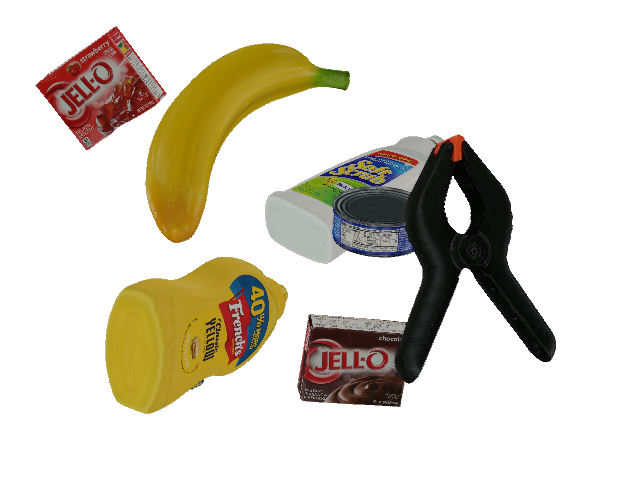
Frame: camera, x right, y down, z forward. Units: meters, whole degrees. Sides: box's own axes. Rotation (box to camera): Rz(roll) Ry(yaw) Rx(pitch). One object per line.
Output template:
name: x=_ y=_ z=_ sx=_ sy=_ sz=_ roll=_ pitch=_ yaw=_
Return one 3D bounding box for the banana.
banana: x=-0.054 y=-0.070 z=0.622 sx=0.070 sy=0.037 sz=0.197 roll=22 pitch=44 yaw=19

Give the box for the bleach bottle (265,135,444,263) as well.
bleach bottle: x=0.056 y=-0.064 z=1.240 sx=0.103 sy=0.068 sz=0.250 roll=26 pitch=43 yaw=33

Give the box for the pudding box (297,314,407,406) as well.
pudding box: x=0.037 y=0.129 z=1.149 sx=0.113 sy=0.090 sz=0.039 roll=4 pitch=24 yaw=-9

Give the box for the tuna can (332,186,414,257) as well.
tuna can: x=0.053 y=-0.017 z=0.954 sx=0.086 sy=0.034 sz=0.086 roll=1 pitch=25 yaw=-1

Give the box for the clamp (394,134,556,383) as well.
clamp: x=0.091 y=0.016 z=0.740 sx=0.120 sy=0.171 sz=0.039 roll=-15 pitch=-3 yaw=-25

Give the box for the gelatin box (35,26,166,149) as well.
gelatin box: x=-0.192 y=-0.132 z=0.933 sx=0.089 sy=0.073 sz=0.030 roll=-28 pitch=18 yaw=23

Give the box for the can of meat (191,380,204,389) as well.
can of meat: x=-0.174 y=0.121 z=1.165 sx=0.101 sy=0.084 sz=0.058 roll=-8 pitch=18 yaw=-36

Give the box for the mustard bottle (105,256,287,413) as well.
mustard bottle: x=-0.086 y=0.064 z=0.851 sx=0.058 sy=0.096 sz=0.191 roll=13 pitch=18 yaw=30
